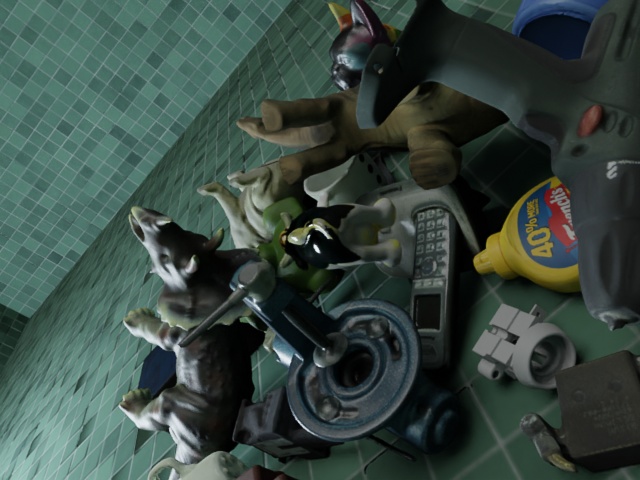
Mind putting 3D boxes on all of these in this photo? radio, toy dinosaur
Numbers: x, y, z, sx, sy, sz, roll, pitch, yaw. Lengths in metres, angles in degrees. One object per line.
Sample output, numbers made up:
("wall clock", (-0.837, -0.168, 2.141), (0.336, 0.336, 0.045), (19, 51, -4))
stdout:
("radio", (-0.185, 0.169, 0.822), (0.229, 0.073, 0.131), (-45, 26, 13))
("toy dinosaur", (0.112, -0.132, 0.515), (0.472, 0.104, 0.198), (4, 29, 33))
("toy dinosaur", (-0.134, 0.160, 0.617), (0.192, 0.131, 0.404), (-1, 95, 47))

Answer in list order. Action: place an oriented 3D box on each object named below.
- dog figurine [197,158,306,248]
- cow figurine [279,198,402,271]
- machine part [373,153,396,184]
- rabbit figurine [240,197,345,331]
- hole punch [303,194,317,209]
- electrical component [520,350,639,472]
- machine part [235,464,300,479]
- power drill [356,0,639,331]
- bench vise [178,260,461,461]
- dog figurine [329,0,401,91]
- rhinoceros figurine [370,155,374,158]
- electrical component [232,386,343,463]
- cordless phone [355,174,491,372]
("dog figurine", (-0.065, -0.013, 0.773), (0.172, 0.190, 0.121), (-10, 16, 42))
("cow figurine", (-0.001, 0.000, 0.543), (0.167, 0.098, 0.068), (-10, 84, 60))
("machine part", (0.080, -0.058, 0.703), (0.084, 0.039, 0.139), (-45, 27, 27))
("rabbit figurine", (-0.055, 0.059, 0.697), (0.170, 0.121, 0.159), (-32, 51, 13))
("hole punch", (0.003, -0.071, 0.793), (0.142, 0.092, 0.116), (-11, 51, 50))
("electrical component", (0.177, 0.105, 0.327), (0.102, 0.045, 0.078), (-29, 36, 40))
("machine part", (-0.055, 0.304, 0.417), (0.201, 0.087, 0.201), (-45, 27, 13))
("power drill", (0.131, -0.081, 0.348), (0.207, 0.086, 0.232), (20, 70, 17))
("bench vise", (-0.001, 0.084, 0.450), (0.129, 0.240, 0.224), (-48, 40, -7))
("dog figurine", (0.114, -0.234, 0.660), (0.191, 0.219, 0.109), (-52, 29, 4))
("rhinoceros figurine", (0.049, -0.164, 0.805), (0.073, 0.112, 0.190), (-60, 18, -19))
("electrical component", (-0.025, 0.182, 0.532), (0.119, 0.074, 0.048), (-34, 32, 42))
("cordless phone", (0.093, 0.035, 0.532), (0.147, 0.088, 0.184), (-12, 64, 53))
